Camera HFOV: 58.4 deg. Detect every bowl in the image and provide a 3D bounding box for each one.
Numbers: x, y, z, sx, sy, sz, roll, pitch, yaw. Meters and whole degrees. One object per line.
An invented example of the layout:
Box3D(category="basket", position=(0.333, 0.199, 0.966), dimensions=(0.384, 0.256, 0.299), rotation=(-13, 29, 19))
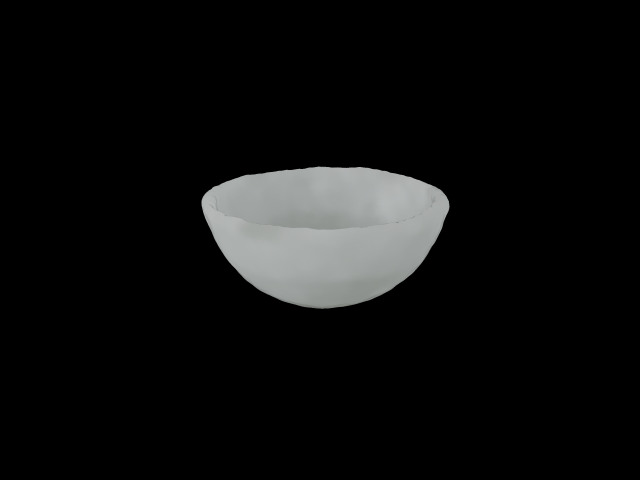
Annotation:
Box3D(category="bowl", position=(0.004, 0.001, 0.400), dimensions=(0.167, 0.075, 0.167), rotation=(0, 20, 0))
